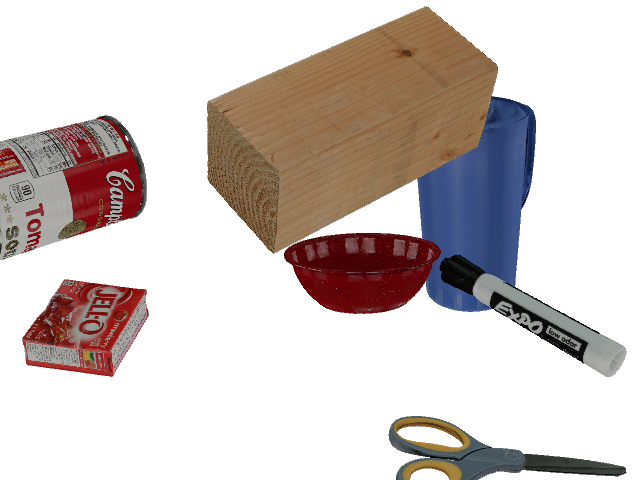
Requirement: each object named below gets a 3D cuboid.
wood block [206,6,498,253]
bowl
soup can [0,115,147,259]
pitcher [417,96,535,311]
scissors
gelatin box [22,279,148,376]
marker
[{"bbox_3d":[0.024,-0.088,0.813,0.205,0.091,0.090,-28,-32,-25],"label":"wood block"},{"bbox_3d":[0.044,0.036,1.096,0.162,0.055,0.162,-2,13,0],"label":"bowl"},{"bbox_3d":[-0.167,-0.032,0.653,0.102,0.068,0.069,-21,13,-35],"label":"soup can"},{"bbox_3d":[0.186,-0.047,1.269,0.149,0.243,0.145,-1,24,5],"label":"pitcher"},{"bbox_3d":[0.150,0.198,0.898,0.202,0.016,0.096,14,40,14],"label":"scissors"},{"bbox_3d":[-0.188,0.068,0.862,0.073,0.030,0.089,7,32,10],"label":"gelatin box"},{"bbox_3d":[0.115,0.039,0.601,0.121,0.020,0.020,32,20,36],"label":"marker"}]
